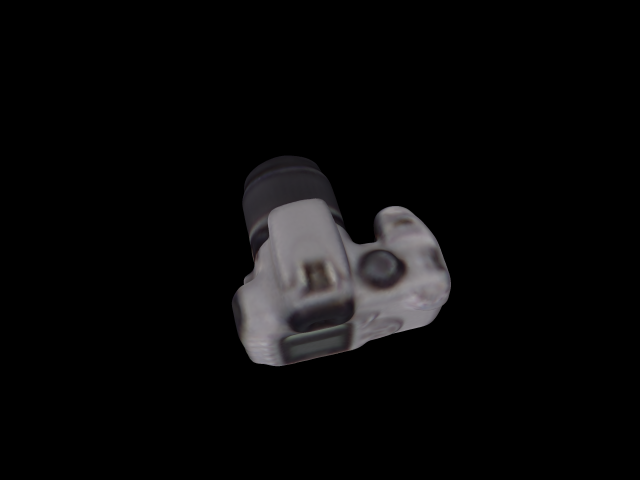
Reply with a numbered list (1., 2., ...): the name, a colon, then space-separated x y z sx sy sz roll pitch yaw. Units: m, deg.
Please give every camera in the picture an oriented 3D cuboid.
1. camera: 0.004 0.001 0.400 0.143 0.101 0.136 -13 62 -7
